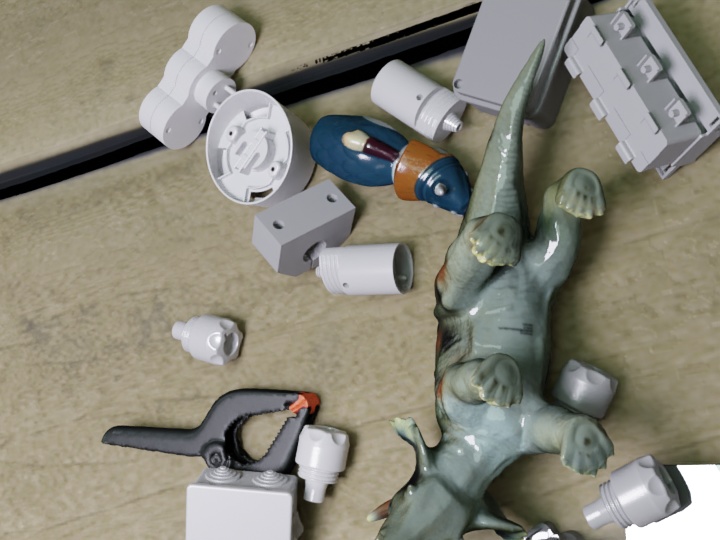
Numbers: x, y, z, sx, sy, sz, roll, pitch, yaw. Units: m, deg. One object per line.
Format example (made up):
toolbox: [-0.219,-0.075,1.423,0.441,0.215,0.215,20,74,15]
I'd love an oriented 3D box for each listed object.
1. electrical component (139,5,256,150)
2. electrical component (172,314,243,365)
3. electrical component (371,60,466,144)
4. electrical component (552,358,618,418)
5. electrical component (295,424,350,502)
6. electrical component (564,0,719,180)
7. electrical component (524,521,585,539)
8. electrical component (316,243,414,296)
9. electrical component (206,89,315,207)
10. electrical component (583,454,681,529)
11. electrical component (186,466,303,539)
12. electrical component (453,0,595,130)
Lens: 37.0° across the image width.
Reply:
electrical component: [-0.141,-0.171,1.005,0.074,0.052,0.138,39,100,25]
electrical component: [-0.142,0.061,0.979,0.062,0.043,0.043,12,89,29]
electrical component: [0.053,-0.140,0.908,0.081,0.043,0.043,37,100,26]
electrical component: [0.166,0.102,0.818,0.043,0.043,0.062,27,97,27]
electrical component: [-0.034,0.164,0.910,0.043,0.043,0.062,10,89,28]
electrical component: [0.211,-0.137,0.809,0.121,0.063,0.078,64,151,19]
electrical component: [0.146,0.228,0.802,0.058,0.057,0.078,-39,68,17]
electrical component: [0.000,0.000,0.915,0.081,0.043,0.043,-2,82,27]
electrical component: [-0.090,-0.106,0.964,0.099,0.064,0.099,-4,81,26]
electrical component: [0.185,0.158,0.742,0.062,0.043,0.043,-33,70,20]
electrical component: [-0.098,0.217,0.908,0.100,0.048,0.099,4,101,5]
electrical component: [0.131,-0.179,0.866,0.078,0.057,0.113,22,93,27]
